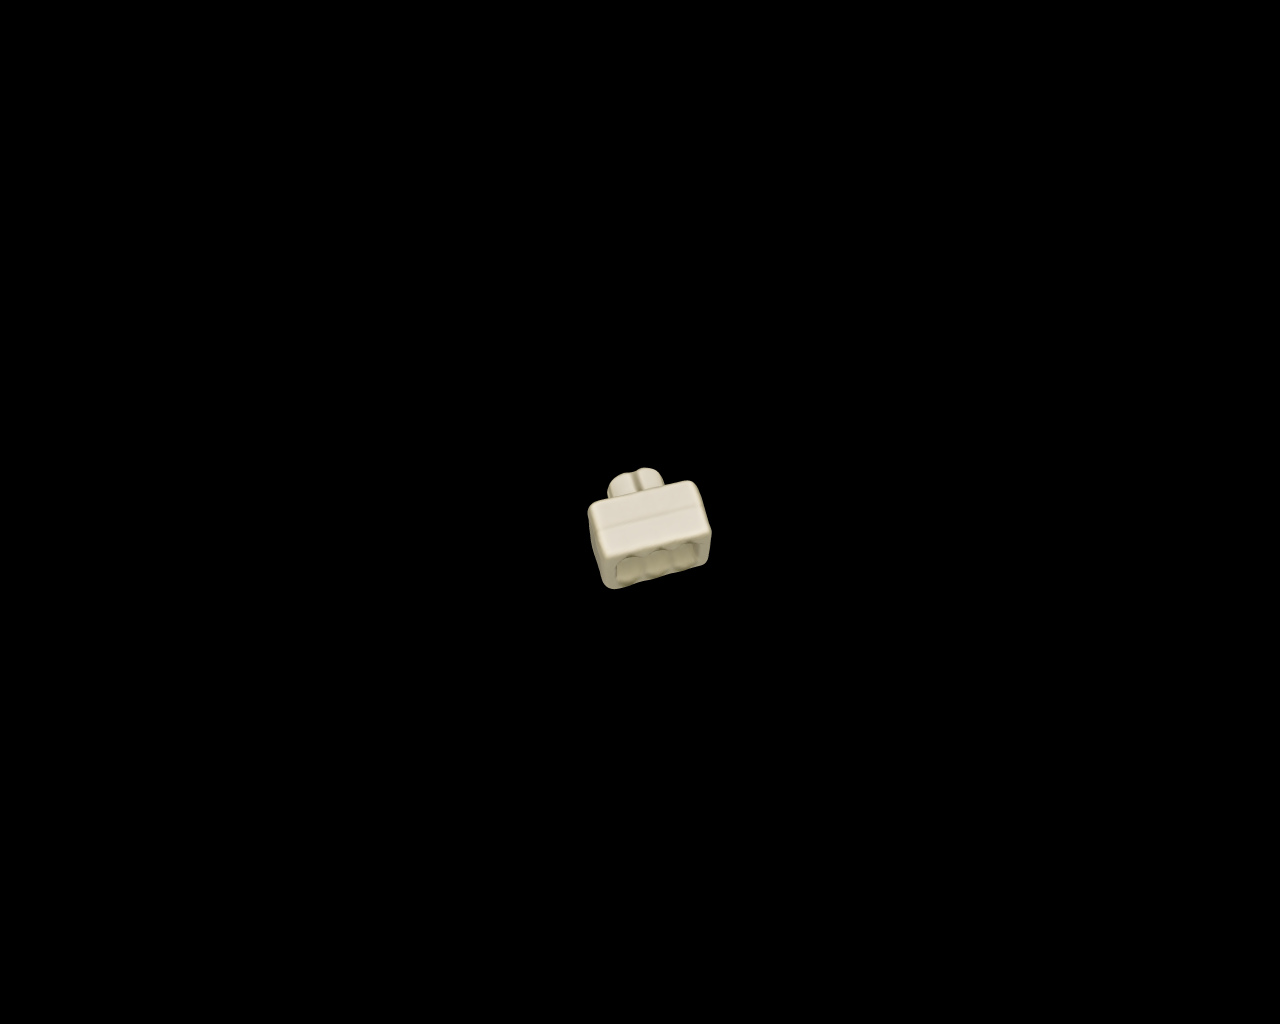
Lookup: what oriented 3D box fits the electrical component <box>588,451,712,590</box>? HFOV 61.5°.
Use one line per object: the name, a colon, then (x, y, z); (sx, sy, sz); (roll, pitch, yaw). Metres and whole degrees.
electrical component: (0.001, -0.003, 0.650); (0.066, 0.077, 0.047); (-14, -26, -7)
